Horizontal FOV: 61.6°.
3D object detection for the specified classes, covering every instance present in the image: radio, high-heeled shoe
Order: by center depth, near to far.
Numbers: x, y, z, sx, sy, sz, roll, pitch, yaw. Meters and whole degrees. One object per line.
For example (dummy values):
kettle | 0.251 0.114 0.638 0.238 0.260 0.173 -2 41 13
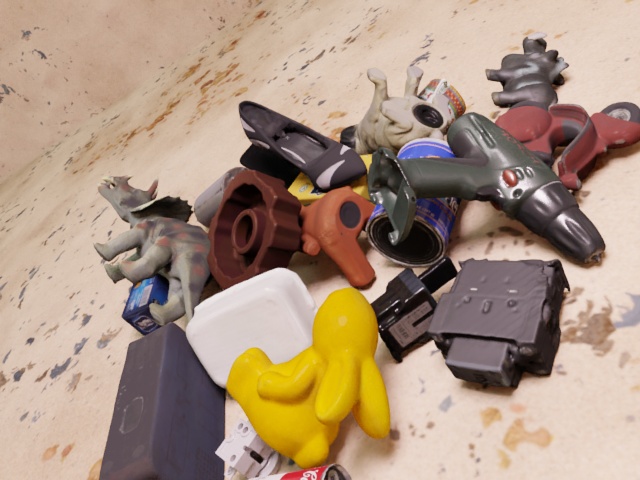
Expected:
radio | -0.177 0.216 0.638 0.073 0.131 0.230 -29 34 9
high-heeled shoe | -0.032 -0.158 0.825 0.086 0.145 0.249 -49 32 -19

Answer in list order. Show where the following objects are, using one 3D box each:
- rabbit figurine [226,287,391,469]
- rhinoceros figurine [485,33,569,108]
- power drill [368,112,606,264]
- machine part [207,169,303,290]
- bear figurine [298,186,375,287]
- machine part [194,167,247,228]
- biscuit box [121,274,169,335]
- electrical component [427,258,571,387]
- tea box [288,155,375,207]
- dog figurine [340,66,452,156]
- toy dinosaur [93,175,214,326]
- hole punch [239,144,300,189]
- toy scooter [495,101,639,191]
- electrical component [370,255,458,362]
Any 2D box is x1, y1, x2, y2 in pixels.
rabbit figurine | 0.000 0.132 0.547 0.173 0.122 0.163 -58 31 9
rhinoceros figurine | 0.310 -0.240 0.800 0.112 0.073 0.190 -16 39 32
power drill | 0.169 -0.052 0.591 0.207 0.085 0.232 -13 52 -12
machine part | -0.094 -0.008 0.757 0.179 0.056 0.179 -21 62 46
bear figurine | -0.004 -0.006 0.784 0.196 0.132 0.120 -16 35 53
machine part | -0.175 -0.076 0.998 0.243 0.079 0.079 -24 29 58
biscuit box | -0.296 0.078 0.981 0.059 0.062 0.203 -24 35 17
electrical component | 0.178 0.082 0.542 0.115 0.058 0.134 -5 44 42
tea box | 0.033 -0.078 0.862 0.170 0.068 0.098 0 47 42
dog figurine | 0.113 -0.154 0.855 0.121 0.190 0.172 -2 54 -20
toy dinosaur | -0.244 0.019 0.891 0.192 0.131 0.405 -39 49 -26
hole punch | -0.087 -0.129 1.023 0.142 0.116 0.092 -55 -6 -37
toy scooter | 0.290 -0.113 0.665 0.184 0.075 0.135 9 55 42
electrical component | 0.111 0.072 0.603 0.119 0.074 0.048 -33 32 1
